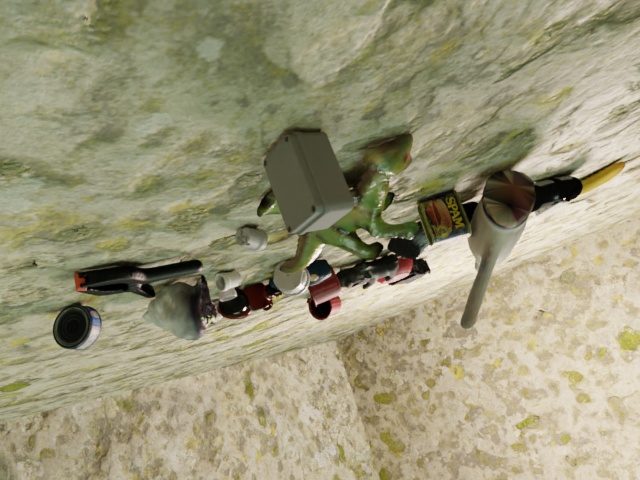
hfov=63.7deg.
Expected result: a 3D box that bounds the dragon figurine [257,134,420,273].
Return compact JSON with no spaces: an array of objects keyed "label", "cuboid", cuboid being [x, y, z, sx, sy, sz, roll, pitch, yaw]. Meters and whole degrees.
[{"label":"dragon figurine","cuboid":[0.003,-0.043,0.855,0.405,0.125,0.240,-31,143,32]}]

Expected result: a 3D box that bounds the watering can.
[{"label":"watering can","cuboid":[0.361,0.000,1.069,0.104,0.355,0.219,17,144,12]}]

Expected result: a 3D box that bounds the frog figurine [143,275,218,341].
[{"label":"frog figurine","cuboid":[-0.311,0.155,1.089,0.159,0.126,0.134,-12,132,9]}]
